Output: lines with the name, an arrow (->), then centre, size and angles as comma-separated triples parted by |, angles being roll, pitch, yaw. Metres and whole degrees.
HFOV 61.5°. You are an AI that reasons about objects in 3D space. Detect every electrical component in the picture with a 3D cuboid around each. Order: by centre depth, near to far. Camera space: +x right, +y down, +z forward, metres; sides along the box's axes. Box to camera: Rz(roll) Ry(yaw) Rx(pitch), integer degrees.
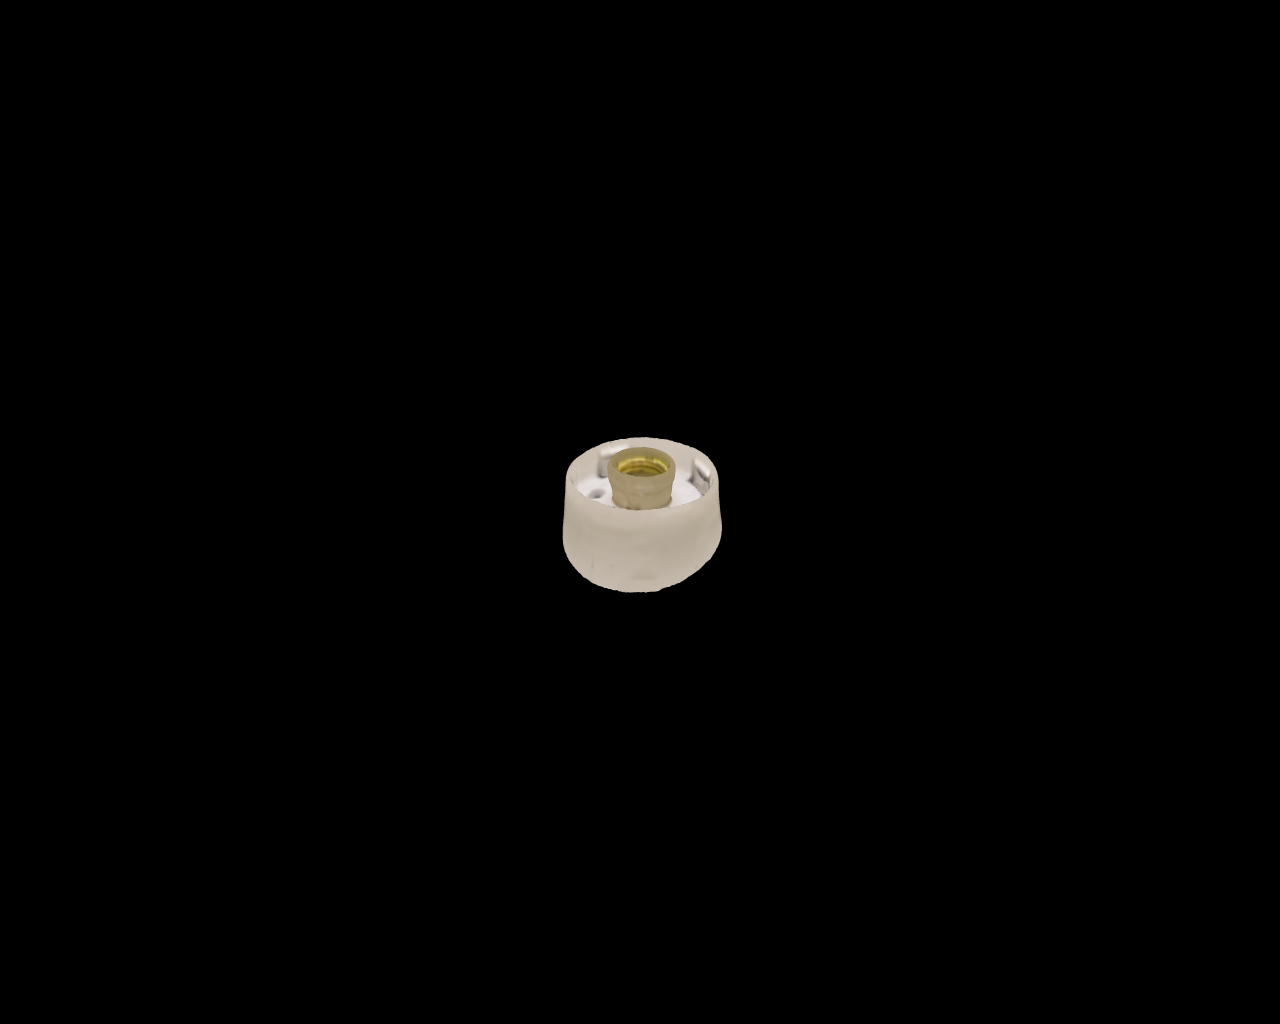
electrical component -> 0.001, -0.003, 0.650 | 0.099, 0.064, 0.099 | 0, 31, 0
